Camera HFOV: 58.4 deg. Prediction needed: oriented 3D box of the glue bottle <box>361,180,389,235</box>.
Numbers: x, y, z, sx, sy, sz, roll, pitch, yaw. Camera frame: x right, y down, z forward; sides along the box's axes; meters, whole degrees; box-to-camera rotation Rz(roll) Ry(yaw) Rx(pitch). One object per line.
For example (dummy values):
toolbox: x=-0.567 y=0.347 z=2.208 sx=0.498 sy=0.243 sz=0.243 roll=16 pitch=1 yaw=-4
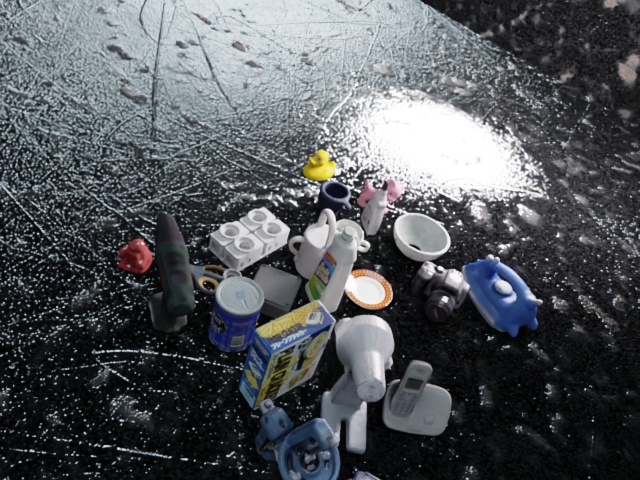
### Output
glue bottle: x=0.162 y=-0.098 z=1.615 sx=0.037 sy=0.173 sz=0.078 roll=2 pitch=45 yaw=-18

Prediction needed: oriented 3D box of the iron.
iron: x=0.482 y=0.125 z=1.529 sx=0.119 sy=0.141 sz=0.257 roll=-12 pitch=52 yaw=-30

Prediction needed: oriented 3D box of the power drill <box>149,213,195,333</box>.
power drill: x=-0.320 y=0.088 z=1.223 sx=0.076 sy=0.208 sz=0.229 roll=-6 pitch=48 yaw=-25

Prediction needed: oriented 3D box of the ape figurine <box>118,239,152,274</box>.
ape figurine: x=-0.425 y=0.033 z=1.326 sx=0.076 sy=0.092 sz=0.077 roll=-15 pitch=53 yaw=-32

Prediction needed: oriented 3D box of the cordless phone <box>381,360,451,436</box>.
cordless phone: x=0.216 y=0.325 z=1.196 sx=0.148 sy=0.185 sz=0.094 roll=10 pitch=43 yaw=-10

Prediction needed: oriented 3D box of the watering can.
watering can: x=0.013 y=0.004 z=1.441 sx=0.173 sy=0.194 sz=0.100 roll=-15 pitch=53 yaw=-32

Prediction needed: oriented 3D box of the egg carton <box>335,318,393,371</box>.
egg carton: x=0.097 y=0.243 z=1.320 sx=0.107 sy=0.069 sz=0.150 roll=-5 pitch=48 yaw=-25

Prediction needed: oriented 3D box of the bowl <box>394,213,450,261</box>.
bowl: x=0.278 y=0.006 z=1.625 sx=0.167 sy=0.075 sz=0.167 roll=10 pitch=44 yaw=-10

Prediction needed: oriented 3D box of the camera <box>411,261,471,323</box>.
camera: x=0.308 y=0.135 z=1.484 sx=0.143 sy=0.101 sz=0.137 roll=28 pitch=43 yaw=9

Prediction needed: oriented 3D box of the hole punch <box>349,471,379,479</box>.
hole punch: x=0.095 y=0.484 z=1.058 sx=0.108 sy=0.091 sz=0.101 roll=28 pitch=43 yaw=10

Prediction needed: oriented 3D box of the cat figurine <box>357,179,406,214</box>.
cat figurine: x=0.188 y=-0.147 z=1.715 sx=0.128 sy=0.118 sz=0.067 roll=16 pitch=43 yaw=-4

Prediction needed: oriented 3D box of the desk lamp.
desk lamp: x=0.079 y=0.288 z=1.161 sx=0.118 sy=0.213 sz=0.203 roll=12 pitch=43 yaw=-8

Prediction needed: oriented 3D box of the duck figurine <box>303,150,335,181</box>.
duck figurine: x=0.004 y=-0.237 z=1.763 sx=0.105 sy=0.086 sz=0.077 roll=-8 pitch=49 yaw=-27

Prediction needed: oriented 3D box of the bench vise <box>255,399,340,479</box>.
bench vise: x=-0.045 y=0.368 z=1.030 sx=0.207 sy=0.220 sz=0.122 roll=32 pitch=44 yaw=13

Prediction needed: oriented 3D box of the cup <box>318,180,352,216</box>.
cup: x=0.041 y=-0.099 z=1.630 sx=0.092 sy=0.095 sz=0.117 roll=-22 pitch=57 yaw=-36
